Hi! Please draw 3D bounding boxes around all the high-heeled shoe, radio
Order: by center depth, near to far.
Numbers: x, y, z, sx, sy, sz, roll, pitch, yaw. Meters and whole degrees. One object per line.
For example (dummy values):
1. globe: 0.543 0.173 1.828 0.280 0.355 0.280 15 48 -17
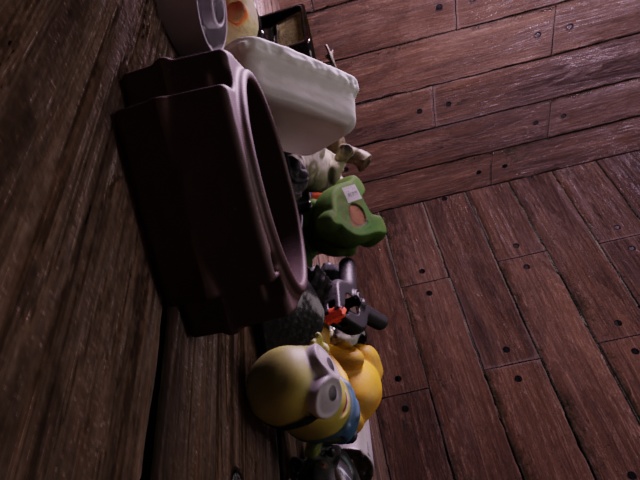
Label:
1. high-heeled shoe: -0.059 0.055 0.651 0.145 0.086 0.248 -17 -121 59
2. radio: -0.076 -0.311 0.883 0.230 0.131 0.073 -96 171 -55

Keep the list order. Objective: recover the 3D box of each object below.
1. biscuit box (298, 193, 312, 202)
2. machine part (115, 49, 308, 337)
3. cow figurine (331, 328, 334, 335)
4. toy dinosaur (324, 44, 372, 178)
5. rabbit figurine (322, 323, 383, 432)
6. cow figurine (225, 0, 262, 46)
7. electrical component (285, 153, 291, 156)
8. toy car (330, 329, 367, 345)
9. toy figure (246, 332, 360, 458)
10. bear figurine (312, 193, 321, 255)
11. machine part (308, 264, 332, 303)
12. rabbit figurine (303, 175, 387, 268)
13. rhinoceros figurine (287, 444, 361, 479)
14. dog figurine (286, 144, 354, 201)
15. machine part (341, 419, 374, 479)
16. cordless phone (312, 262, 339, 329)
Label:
1. biscuit box: -0.050 -0.101 1.027 0.203 0.063 0.059 -98 175 -46
2. machine part: -0.072 -0.037 0.438 0.201 0.087 0.201 -58 136 -84
3. cow figurine: 0.017 0.163 1.085 0.167 0.068 0.098 -98 167 -53
4. toy dinosaur: 0.001 -0.194 1.127 0.198 0.105 0.471 46 -29 10
5. rabbit figurine: -0.005 0.164 0.701 0.173 0.122 0.162 62 16 -7
6. cow figurine: -0.122 -0.325 0.676 0.127 0.086 0.195 27 48 -76
7. electrical component: -0.059 -0.178 0.816 0.134 0.115 0.058 -100 172 -51
8. toy car: 0.030 0.204 0.855 0.073 0.056 0.201 -57 162 -49
9. toy figure: -0.009 0.165 0.537 0.082 0.089 0.180 58 -4 34
10. bear figurine: 0.006 -0.018 1.122 0.195 0.132 0.120 60 46 -61
11. machine part: -0.026 0.046 0.723 0.084 0.039 0.139 57 -12 -23
12. rabbit figurine: -0.002 -0.003 0.870 0.121 0.170 0.159 56 42 -3
13. rhinoceros figurine: 0.011 0.280 0.604 0.190 0.073 0.112 53 25 -79
14. dog figurine: -0.031 -0.100 0.885 0.172 0.121 0.190 56 42 -38
15. machine part: 0.046 0.326 0.885 0.243 0.079 0.079 -88 164 -76
16. cordless phone: -0.003 0.137 0.870 0.146 0.089 0.184 -81 170 -79
